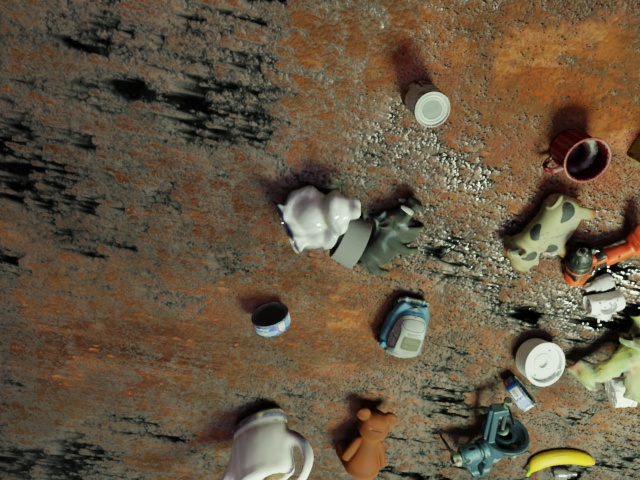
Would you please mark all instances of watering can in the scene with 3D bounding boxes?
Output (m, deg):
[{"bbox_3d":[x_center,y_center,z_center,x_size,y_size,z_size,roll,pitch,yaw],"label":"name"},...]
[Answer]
[{"bbox_3d":[-0.177,0.553,1.266,0.346,0.230,0.102,-27,-47,10],"label":"watering can"}]

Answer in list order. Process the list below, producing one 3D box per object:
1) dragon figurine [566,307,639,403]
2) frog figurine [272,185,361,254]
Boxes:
[{"bbox_3d":[0.808,0.289,1.219,0.410,0.239,0.124,-3,22,11],"label":"dragon figurine"},{"bbox_3d":[0.003,-0.052,1.038,0.159,0.140,0.121,-24,-23,1],"label":"frog figurine"}]
